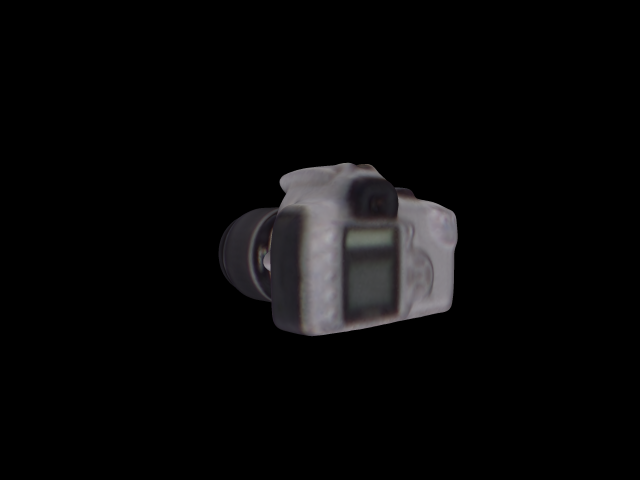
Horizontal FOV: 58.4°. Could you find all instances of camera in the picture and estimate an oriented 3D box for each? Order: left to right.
[{"bbox_3d":[0.004,0.001,0.400,0.144,0.101,0.136,-2,3,-43],"label":"camera"}]
